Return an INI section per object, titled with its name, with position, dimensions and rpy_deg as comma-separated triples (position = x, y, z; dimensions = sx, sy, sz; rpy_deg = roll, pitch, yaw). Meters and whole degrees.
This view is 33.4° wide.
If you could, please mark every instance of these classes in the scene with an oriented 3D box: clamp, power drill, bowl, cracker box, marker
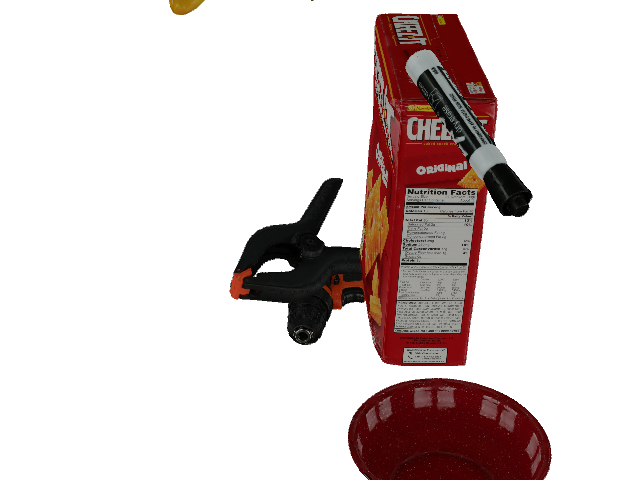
[clamp]
position = -0.013, 0.002, 0.973
dimensions = 0.171, 0.039, 0.120
rpy_deg = -15, 50, -28
[power drill]
position = 0.057, 0.063, 1.232
dimensions = 0.188, 0.057, 0.184
rpy_deg = 1, 28, 6
[bowl]
position = 0.102, 0.181, 0.864
dimensions = 0.162, 0.055, 0.162
rpy_deg = 1, 31, -1
[cracker box]
position = 0.072, -0.039, 0.789
dimensions = 0.072, 0.214, 0.164
rpy_deg = -1, 31, -3
[marker]
position = 0.080, -0.059, 0.582
dimensions = 0.020, 0.121, 0.020
rpy_deg = -18, -35, -14

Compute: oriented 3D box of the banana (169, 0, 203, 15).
[banana]
position = -0.080, -0.253, 1.012
dimensions = 0.197, 0.070, 0.037
rpy_deg = -22, -27, -46
